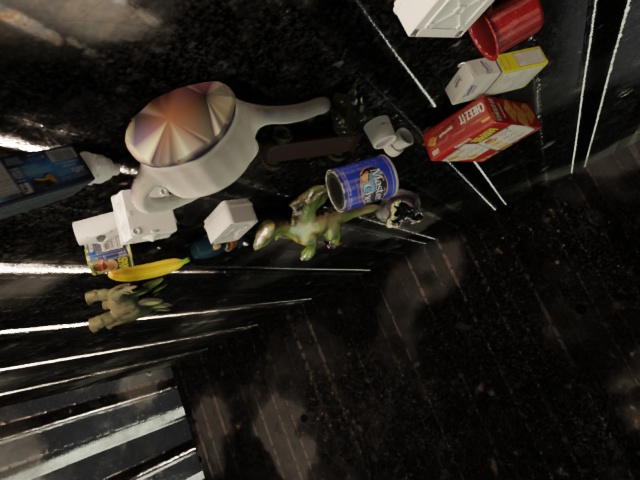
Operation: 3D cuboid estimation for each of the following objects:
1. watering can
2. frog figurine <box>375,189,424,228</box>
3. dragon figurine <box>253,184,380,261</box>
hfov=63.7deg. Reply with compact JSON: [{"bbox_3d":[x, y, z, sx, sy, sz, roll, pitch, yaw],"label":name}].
[{"bbox_3d":[-0.136,-0.157,0.757,0.349,0.105,0.221,-35,166,-6],"label":"watering can"},{"bbox_3d":[0.234,-0.106,1.592,0.137,0.121,0.162,-32,-159,2],"label":"frog figurine"},{"bbox_3d":[0.004,-0.067,1.338,0.414,0.124,0.238,-28,160,-20],"label":"dragon figurine"}]
